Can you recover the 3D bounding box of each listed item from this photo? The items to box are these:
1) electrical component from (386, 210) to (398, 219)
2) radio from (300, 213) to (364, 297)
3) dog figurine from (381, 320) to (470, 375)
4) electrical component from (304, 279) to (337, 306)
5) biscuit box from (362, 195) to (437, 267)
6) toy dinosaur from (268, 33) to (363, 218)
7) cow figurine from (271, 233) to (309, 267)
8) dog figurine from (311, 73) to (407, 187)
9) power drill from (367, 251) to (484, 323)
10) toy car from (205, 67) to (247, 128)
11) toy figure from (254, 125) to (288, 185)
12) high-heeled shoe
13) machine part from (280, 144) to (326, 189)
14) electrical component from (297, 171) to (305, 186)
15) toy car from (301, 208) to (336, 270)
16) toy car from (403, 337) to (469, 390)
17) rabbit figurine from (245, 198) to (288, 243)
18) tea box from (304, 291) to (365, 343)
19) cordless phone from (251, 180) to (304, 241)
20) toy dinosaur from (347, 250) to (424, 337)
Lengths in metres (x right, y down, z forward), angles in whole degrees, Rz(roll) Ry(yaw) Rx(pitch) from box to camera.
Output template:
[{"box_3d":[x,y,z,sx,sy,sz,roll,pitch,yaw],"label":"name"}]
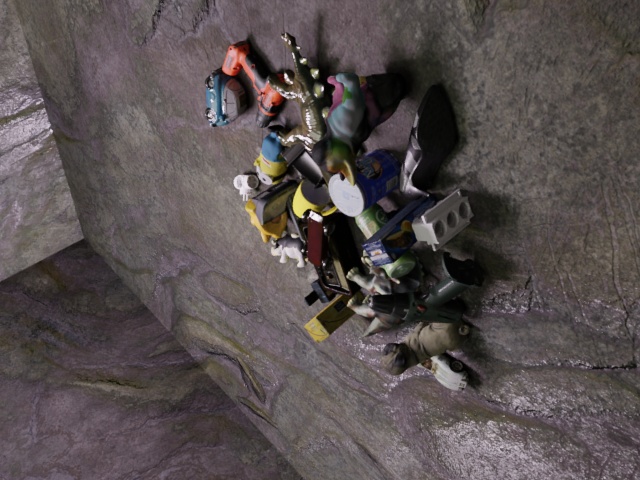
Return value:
[{"box_3d":[0.169,-0.027,1.307,0.078,0.045,0.102,-123,20,-58],"label":"electrical component"},{"box_3d":[0.036,0.038,1.501,0.131,0.073,0.229,6,121,48],"label":"radio"},{"box_3d":[0.257,0.262,1.315,0.121,0.190,0.172,53,146,2],"label":"dog figurine"},{"box_3d":[0.008,0.149,1.598,0.048,0.119,0.074,-23,98,57],"label":"electrical component"},{"box_3d":[0.181,-0.023,1.143,0.063,0.203,0.059,-19,107,55],"label":"biscuit box"},{"box_3d":[0.001,-0.254,1.264,0.199,0.105,0.470,16,136,40],"label":"toy dinosaur"},{"box_3d":[-0.096,0.020,1.662,0.168,0.068,0.098,12,122,42],"label":"cow figurine"},{"box_3d":[0.078,-0.221,1.076,0.109,0.191,0.219,-138,46,-66],"label":"dog figurine"},{"box_3d":[0.249,0.119,1.208,0.207,0.232,0.086,-57,28,37],"label":"power drill"},{"box_3d":[-0.253,-0.388,1.483,0.103,0.109,0.161,15,122,14],"label":"toy car"},{"box_3d":[-0.119,-0.227,1.462,0.180,0.089,0.082,110,147,-41],"label":"toy figure"},{"box_3d":[0.207,-0.196,1.108,0.145,0.086,0.248,-123,33,-66],"label":"high-heeled shoe"},{"box_3d":[-0.034,-0.196,1.383,0.139,0.084,0.039,51,-170,4],"label":"machine part"},{"box_3d":[-0.033,-0.151,1.470,0.063,0.021,0.093,15,130,45],"label":"electrical component"},{"box_3d":[-0.003,-0.004,1.403,0.089,0.053,0.201,33,144,26],"label":"toy car"},{"box_3d":[0.305,0.327,1.433,0.202,0.056,0.073,33,141,31],"label":"toy car"},{"box_3d":[-0.161,-0.080,1.644,0.173,0.122,0.162,31,152,55],"label":"rabbit figurine"},{"box_3d":[0.047,0.215,1.560,0.068,0.169,0.098,50,146,5],"label":"tea box"},{"box_3d":[-0.099,-0.064,1.519,0.089,0.146,0.184,6,125,52],"label":"cordless phone"},{"box_3d":[0.176,0.152,1.399,0.192,0.131,0.404,28,145,36],"label":"toy dinosaur"}]
